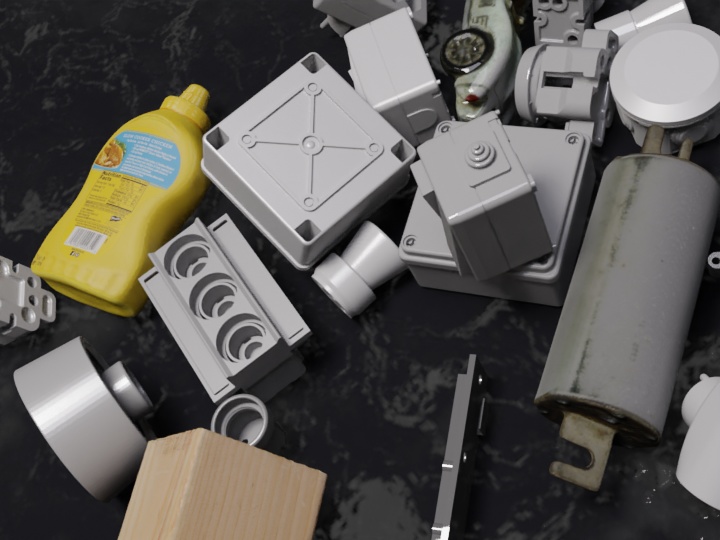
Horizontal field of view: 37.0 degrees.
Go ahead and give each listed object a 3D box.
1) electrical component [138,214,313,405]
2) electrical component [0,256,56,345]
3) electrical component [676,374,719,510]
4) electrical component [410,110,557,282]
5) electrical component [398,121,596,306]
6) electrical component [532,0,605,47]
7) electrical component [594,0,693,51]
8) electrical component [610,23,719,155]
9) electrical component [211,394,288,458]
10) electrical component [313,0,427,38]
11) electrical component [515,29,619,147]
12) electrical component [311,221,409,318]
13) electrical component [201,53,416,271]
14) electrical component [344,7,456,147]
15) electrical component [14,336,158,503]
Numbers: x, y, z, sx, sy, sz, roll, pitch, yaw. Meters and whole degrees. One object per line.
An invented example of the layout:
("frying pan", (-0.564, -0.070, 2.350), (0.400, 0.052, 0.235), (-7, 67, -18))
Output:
("electrical component", (-0.091, 0.030, 0.751), (0.079, 0.063, 0.121), (-37, 58, -2))
("electrical component", (-0.282, 0.027, 0.817), (0.057, 0.078, 0.058), (-24, 57, 28))
("electrical component", (0.212, 0.087, 0.618), (0.077, 0.043, 0.079), (-65, 20, 15))
("electrical component", (0.072, -0.044, 0.644), (0.061, 0.096, 0.061), (-24, 58, 7))
("electrical component", (0.094, -0.040, 0.726), (0.109, 0.056, 0.108), (8, 66, 23))
("electrical component", (0.153, -0.197, 0.788), (0.048, 0.066, 0.055), (10, 48, 23))
("electrical component", (0.201, -0.170, 0.768), (0.065, 0.044, 0.044), (-20, 58, 15))
("electrical component", (0.213, -0.123, 0.731), (0.080, 0.051, 0.080), (-8, 61, 15))
("electrical component", (-0.072, 0.108, 0.712), (0.040, 0.046, 0.040), (-8, 61, 15))
("electrical component", (-0.002, -0.207, 0.845), (0.076, 0.083, 0.047), (-33, 47, 48))
("electrical component", (0.144, -0.128, 0.752), (0.057, 0.058, 0.078), (10, 93, 30))
("electrical component", (0.000, 0.000, 0.745), (0.055, 0.045, 0.045), (-44, 58, -5))
("electrical component", (-0.036, -0.075, 0.748), (0.109, 0.056, 0.108), (-41, 80, -18))
("electrical component", (0.025, -0.144, 0.803), (0.061, 0.061, 0.096), (-22, 58, 7))
("electrical component", (-0.175, 0.095, 0.724), (0.060, 0.108, 0.108), (-35, 57, -8))
